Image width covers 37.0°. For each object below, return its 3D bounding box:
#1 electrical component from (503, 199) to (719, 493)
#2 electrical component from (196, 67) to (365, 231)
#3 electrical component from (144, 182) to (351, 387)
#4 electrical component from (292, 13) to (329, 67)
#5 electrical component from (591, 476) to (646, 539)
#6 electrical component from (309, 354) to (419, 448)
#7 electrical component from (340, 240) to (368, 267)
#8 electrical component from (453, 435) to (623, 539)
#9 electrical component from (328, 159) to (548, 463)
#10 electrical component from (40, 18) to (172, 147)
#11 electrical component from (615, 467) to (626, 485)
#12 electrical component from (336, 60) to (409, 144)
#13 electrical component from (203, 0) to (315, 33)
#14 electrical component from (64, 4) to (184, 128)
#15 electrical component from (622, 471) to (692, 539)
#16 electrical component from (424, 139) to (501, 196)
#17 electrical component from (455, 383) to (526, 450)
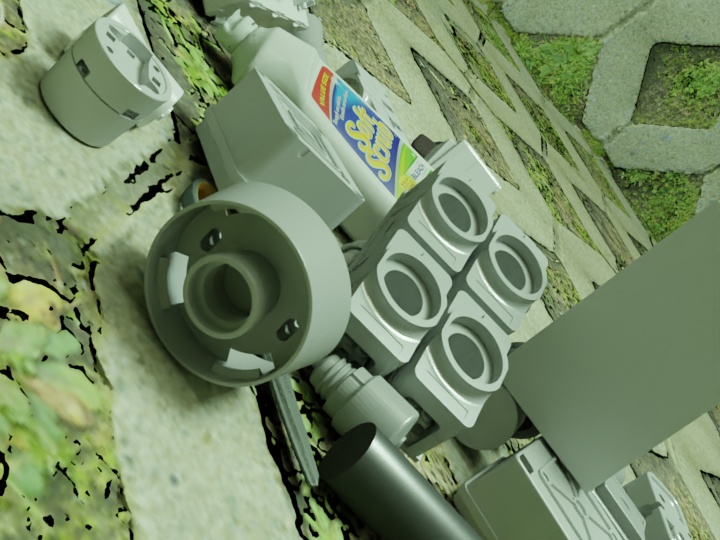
[{"bbox_3d":[0.199,0.050,0.731,0.105,0.186,0.060,53,18,8],"label":"electrical component"},{"bbox_3d":[-0.054,-0.068,0.683,0.078,0.057,0.113,42,11,-33],"label":"electrical component"},{"bbox_3d":[-0.054,0.008,0.525,0.099,0.099,0.064,55,25,3],"label":"electrical component"},{"bbox_3d":[-0.050,-0.195,0.970,0.044,0.044,0.065,34,32,-45],"label":"electrical component"},{"bbox_3d":[0.179,0.188,0.814,0.061,0.061,0.096,56,19,6],"label":"electrical component"},{"bbox_3d":[-0.002,0.075,0.614,0.078,0.040,0.040,44,17,12],"label":"electrical component"},{"bbox_3d":[0.000,0.000,0.744,0.062,0.048,0.048,13,44,-53],"label":"electrical component"},{"bbox_3d":[0.125,0.173,0.720,0.108,0.056,0.109,58,19,11],"label":"electrical component"},{"bbox_3d":[0.050,0.017,0.698,0.105,0.060,0.186,45,40,-9],"label":"electrical component"},{"bbox_3d":[-0.138,-0.100,0.580,0.055,0.047,0.055,46,20,-22],"label":"electrical component"},{"bbox_3d":[0.216,0.178,0.952,0.078,0.040,0.040,26,33,-55],"label":"electrical component"},{"bbox_3d":[-0.002,-0.139,0.969,0.056,0.050,0.089,34,27,-45],"label":"electrical component"},{"bbox_3d":[-0.089,-0.235,0.904,0.121,0.079,0.063,-3,80,-68],"label":"electrical component"},{"bbox_3d":[-0.135,-0.117,0.630,0.065,0.044,0.044,52,18,-21],"label":"electrical component"},{"bbox_3d":[0.238,0.224,0.896,0.053,0.059,0.095,46,20,-23],"label":"electrical component"},{"bbox_3d":[0.063,-0.065,0.939,0.061,0.096,0.062,52,-10,-5],"label":"electrical component"},{"bbox_3d":[0.062,0.065,0.762,0.138,0.052,0.074,57,19,7],"label":"electrical component"}]
